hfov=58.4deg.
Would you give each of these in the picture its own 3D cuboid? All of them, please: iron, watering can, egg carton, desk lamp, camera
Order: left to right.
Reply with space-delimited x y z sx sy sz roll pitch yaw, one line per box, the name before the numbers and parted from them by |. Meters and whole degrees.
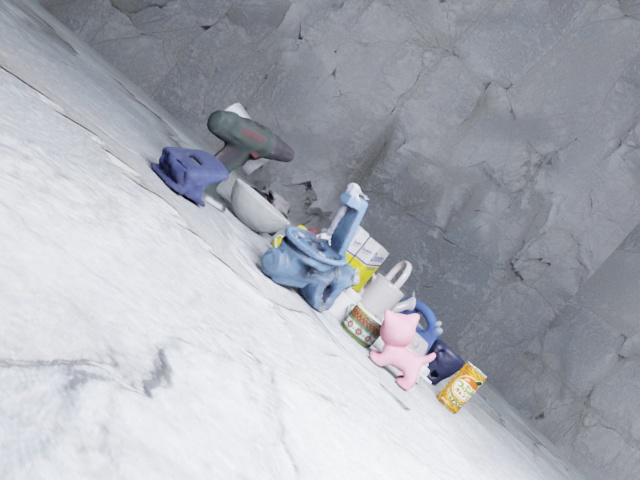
desk lamp | -0.226 -0.223 1.442 0.203 0.213 0.118 40 2 -11
camera | -0.162 -0.102 1.586 0.137 0.100 0.142 39 3 -35
watering can | 0.192 0.141 1.608 0.173 0.194 0.100 39 3 -35
egg carton | 0.194 0.237 1.391 0.151 0.069 0.107 39 3 -38
iron | 0.277 0.248 1.625 0.119 0.141 0.257 39 3 -32

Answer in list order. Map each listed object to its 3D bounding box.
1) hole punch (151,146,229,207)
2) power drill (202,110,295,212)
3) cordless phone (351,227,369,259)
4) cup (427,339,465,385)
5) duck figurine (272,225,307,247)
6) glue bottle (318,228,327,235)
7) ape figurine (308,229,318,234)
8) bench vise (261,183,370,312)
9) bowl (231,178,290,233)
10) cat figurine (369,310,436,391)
hole punch | -0.237 -0.129 1.055 0.108 0.091 0.101 42 3 32
power drill | -0.181 -0.169 1.237 0.075 0.208 0.231 43 3 38
cordless phone | 0.050 0.015 1.761 0.147 0.185 0.094 41 2 3
cup | 0.284 0.299 1.383 0.091 0.095 0.118 43 3 40
duck figurine | -0.061 0.004 1.434 0.077 0.086 0.105 43 3 41
glue bottle | 0.014 0.005 1.531 0.078 0.173 0.037 42 3 28
ape figurine | -0.044 0.005 1.596 0.077 0.092 0.076 43 3 37
bench vise | 0.018 0.007 1.031 0.121 0.219 0.208 42 3 26
bowl | -0.157 -0.068 1.376 0.167 0.074 0.167 41 3 -2
cat figurine | 0.150 0.189 1.041 0.127 0.117 0.067 41 2 8
